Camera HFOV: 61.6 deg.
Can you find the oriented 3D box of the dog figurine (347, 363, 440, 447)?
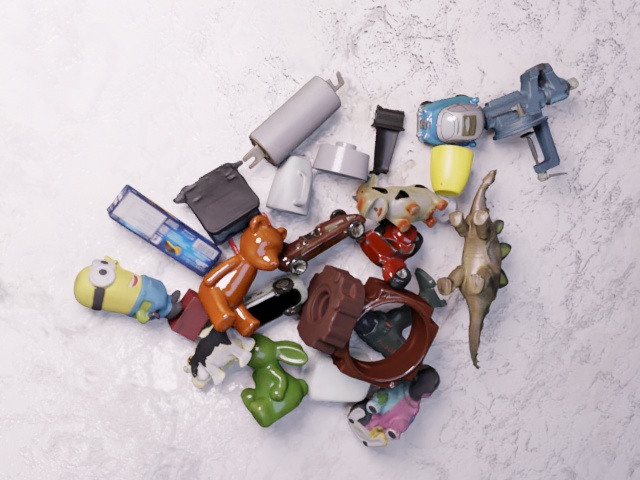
[{"bbox_3d":[0.185,0.369,1.256,0.219,0.191,0.108,-31,80,-39],"label":"dog figurine"}]

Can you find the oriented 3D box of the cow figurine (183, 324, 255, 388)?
[{"bbox_3d":[-0.209,0.221,1.025,0.167,0.068,0.098,-38,109,27],"label":"cow figurine"}]

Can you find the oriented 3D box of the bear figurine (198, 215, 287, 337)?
[{"bbox_3d":[-0.124,0.062,0.975,0.196,0.132,0.120,-44,151,4],"label":"bear figurine"}]

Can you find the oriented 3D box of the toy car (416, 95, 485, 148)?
[{"bbox_3d":[0.283,-0.244,1.113,0.162,0.103,0.109,-8,108,-24],"label":"toy car"}]

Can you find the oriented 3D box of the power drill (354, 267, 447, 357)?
[{"bbox_3d":[0.173,0.157,1.198,0.207,0.086,0.231,-43,119,-12],"label":"power drill"}]

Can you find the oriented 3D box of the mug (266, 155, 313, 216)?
[{"bbox_3d":[-0.050,-0.104,1.006,0.081,0.110,0.107,11,88,-21],"label":"mug"}]

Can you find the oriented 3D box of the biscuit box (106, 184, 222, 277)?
[{"bbox_3d":[-0.272,-0.014,0.950,0.202,0.063,0.059,39,87,-29],"label":"biscuit box"}]

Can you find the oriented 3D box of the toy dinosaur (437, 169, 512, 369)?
[{"bbox_3d":[0.358,0.077,1.204,0.198,0.105,0.470,-2,103,-48],"label":"toy dinosaur"}]

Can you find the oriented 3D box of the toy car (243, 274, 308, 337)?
[{"bbox_3d":[-0.117,0.137,1.073,0.202,0.056,0.073,-27,121,-13],"label":"toy car"}]

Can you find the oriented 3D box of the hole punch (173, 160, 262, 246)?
[{"bbox_3d":[-0.174,-0.063,0.973,0.142,0.092,0.116,-34,74,-9],"label":"hole punch"}]

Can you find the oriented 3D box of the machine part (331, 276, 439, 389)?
[{"bbox_3d":[0.128,0.193,1.110,0.201,0.087,0.201,23,98,-18],"label":"machine part"}]

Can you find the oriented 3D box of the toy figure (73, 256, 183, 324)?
[{"bbox_3d":[-0.338,0.097,0.945,0.180,0.082,0.089,27,91,-31],"label":"toy figure"}]

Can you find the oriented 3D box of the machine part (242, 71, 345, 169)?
[{"bbox_3d":[-0.045,-0.217,0.985,0.243,0.079,0.079,-44,118,-8],"label":"machine part"}]

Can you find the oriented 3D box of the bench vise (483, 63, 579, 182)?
[{"bbox_3d":[0.474,-0.250,1.176,0.224,0.129,0.240,-23,97,-9],"label":"bench vise"}]

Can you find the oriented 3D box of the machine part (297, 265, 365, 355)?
[{"bbox_3d":[0.016,0.136,1.071,0.056,0.179,0.179,22,96,-25],"label":"machine part"}]

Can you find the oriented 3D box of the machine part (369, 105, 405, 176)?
[{"bbox_3d":[0.132,-0.199,1.094,0.084,0.039,0.138,6,102,-31],"label":"machine part"}]

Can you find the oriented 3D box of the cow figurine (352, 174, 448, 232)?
[{"bbox_3d":[0.154,-0.079,1.102,0.195,0.127,0.085,-9,133,-39],"label":"cow figurine"}]

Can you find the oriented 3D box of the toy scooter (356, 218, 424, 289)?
[{"bbox_3d":[0.140,0.008,1.112,0.135,0.184,0.075,36,131,-7],"label":"toy scooter"}]

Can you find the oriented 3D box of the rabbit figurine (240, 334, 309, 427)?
[{"bbox_3d":[-0.099,0.264,1.088,0.159,0.121,0.170,-24,100,-9],"label":"rabbit figurine"}]

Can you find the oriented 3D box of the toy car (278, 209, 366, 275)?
[{"bbox_3d":[-0.002,-0.003,1.062,0.202,0.089,0.053,-32,120,-12],"label":"toy car"}]
